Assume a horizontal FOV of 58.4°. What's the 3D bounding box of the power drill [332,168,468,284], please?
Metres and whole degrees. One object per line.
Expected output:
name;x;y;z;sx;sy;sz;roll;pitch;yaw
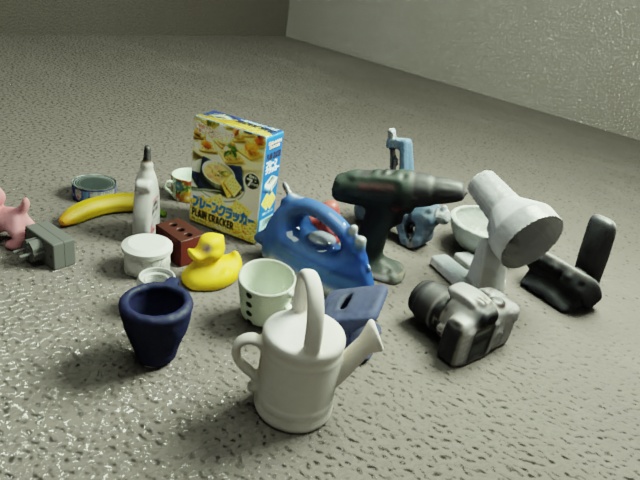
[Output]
power drill;0.127;-0.032;1.023;0.229;0.208;0.076;15;27;11

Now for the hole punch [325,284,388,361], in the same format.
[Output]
hole punch;0.043;0.111;0.844;0.101;0.091;0.109;15;27;11

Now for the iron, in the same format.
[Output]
iron;0.009;0.004;0.987;0.257;0.141;0.119;28;32;32

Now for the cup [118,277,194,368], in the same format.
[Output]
cup;-0.212;0.110;0.755;0.091;0.095;0.118;10;27;0

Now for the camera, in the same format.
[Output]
camera;0.218;0.108;0.898;0.144;0.101;0.136;-13;34;-37

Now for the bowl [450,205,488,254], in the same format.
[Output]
bowl;0.347;-0.007;1.197;0.167;0.075;0.167;8;27;-4

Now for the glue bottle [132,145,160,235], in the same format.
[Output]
glue bottle;-0.308;-0.085;1.017;0.037;0.173;0.078;7;27;-5

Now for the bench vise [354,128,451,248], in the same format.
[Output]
bench vise;0.180;-0.109;1.178;0.207;0.220;0.122;17;28;15

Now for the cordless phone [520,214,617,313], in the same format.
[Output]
cordless phone;0.460;0.024;1.049;0.094;0.185;0.147;-12;34;-36

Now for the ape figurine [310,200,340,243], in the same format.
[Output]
ape figurine;0.014;-0.036;1.120;0.076;0.092;0.077;0;28;-19

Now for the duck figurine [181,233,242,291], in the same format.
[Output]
duck figurine;-0.175;0.028;0.938;0.105;0.086;0.077;-13;35;-38

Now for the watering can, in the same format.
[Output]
watering can;-0.013;0.123;0.686;0.173;0.194;0.100;-8;32;-31

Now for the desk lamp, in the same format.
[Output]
desk lamp;0.307;-0.002;1.018;0.118;0.213;0.202;-5;30;-26

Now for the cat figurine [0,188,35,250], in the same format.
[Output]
cat figurine;-0.536;-0.057;0.948;0.127;0.118;0.067;13;27;6
